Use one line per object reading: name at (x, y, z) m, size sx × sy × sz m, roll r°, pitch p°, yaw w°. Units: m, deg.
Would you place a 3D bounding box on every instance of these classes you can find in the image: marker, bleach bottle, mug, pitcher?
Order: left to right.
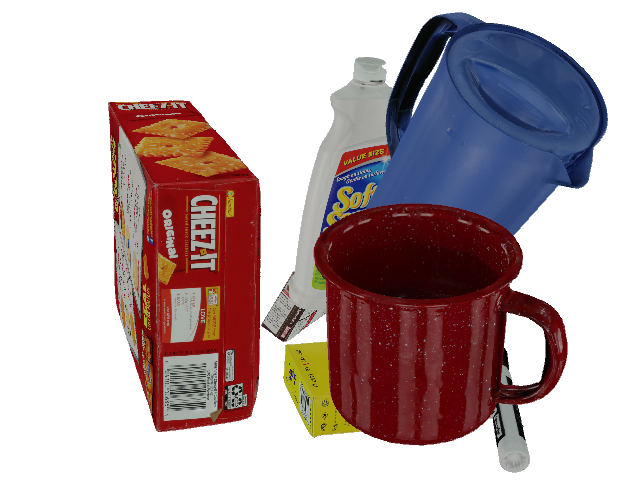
bleach bottle at (0.028, -0.055, 1.050) m, size 0.102 × 0.251 × 0.068 m, roll 2°, pitch 24°, yaw -6°
mug at (0.055, 0.041, 0.488) m, size 0.117 × 0.081 × 0.093 m, roll 12°, pitch 31°, yaw 23°
pitcher at (0.108, -0.054, 0.868) m, size 0.145 × 0.149 × 0.243 m, roll 23°, pitch -43°, yaw -7°
marker at (0.123, 0.108, 0.715) m, size 0.020 × 0.020 × 0.121 m, roll 0°, pitch 29°, yaw 2°

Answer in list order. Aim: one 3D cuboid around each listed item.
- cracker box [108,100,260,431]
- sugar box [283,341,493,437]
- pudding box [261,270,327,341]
cracker box at (-0.098, 0.005, 0.732) m, size 0.072 × 0.164 × 0.214 m, roll -4°, pitch 21°, yaw -16°
sugar box at (0.064, 0.121, 0.924) m, size 0.176 × 0.048 × 0.093 m, roll -6°, pitch 26°, yaw -15°
pudding box at (-0.011, 0.061, 1.261) m, size 0.039 × 0.090 × 0.113 m, roll 38°, pitch 32°, yaw 12°
